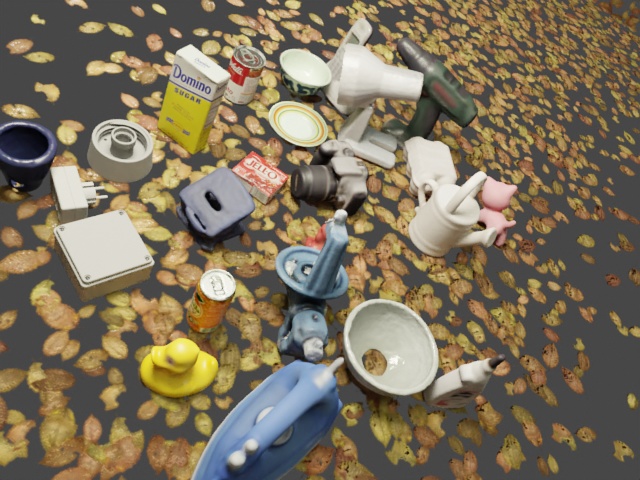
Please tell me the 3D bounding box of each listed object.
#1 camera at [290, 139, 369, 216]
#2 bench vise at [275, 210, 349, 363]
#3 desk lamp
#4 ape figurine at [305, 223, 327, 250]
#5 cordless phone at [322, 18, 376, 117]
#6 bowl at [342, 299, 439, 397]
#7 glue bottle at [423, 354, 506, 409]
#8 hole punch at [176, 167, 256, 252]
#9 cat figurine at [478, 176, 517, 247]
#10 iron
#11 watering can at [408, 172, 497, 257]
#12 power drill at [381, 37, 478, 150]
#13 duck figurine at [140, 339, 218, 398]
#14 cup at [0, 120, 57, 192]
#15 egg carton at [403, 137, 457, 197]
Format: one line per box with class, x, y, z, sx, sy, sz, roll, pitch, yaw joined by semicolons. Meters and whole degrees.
camera;0.014;-0.128;1.103;0.137;0.100;0.143;-3;57;-28
bench vise;0.006;0.071;0.868;0.122;0.219;0.207;-5;58;-29
desk lamp;0.109;-0.284;1.194;0.203;0.213;0.118;21;49;-11
ape figurine;0.009;0.004;1.006;0.078;0.092;0.076;-30;72;-39
cordless phone;0.081;-0.381;1.273;0.094;0.185;0.147;-24;68;-37
bowl;0.102;0.184;0.926;0.168;0.074;0.167;14;51;-17
glue bottle;0.235;0.219;0.899;0.078;0.173;0.037;6;53;-22
hole punch;-0.175;-0.054;0.960;0.101;0.091;0.108;-26;69;-38
cat figurine;0.381;-0.068;1.228;0.067;0.117;0.127;3;54;-24
iron;-0.065;0.249;0.749;0.118;0.141;0.259;44;49;11
watering can;0.266;-0.055;1.110;0.173;0.194;0.101;32;48;0
power drill;0.224;-0.303;1.269;0.229;0.208;0.076;37;48;4
duck figurine;-0.188;0.167;0.788;0.105;0.086;0.077;8;52;-21
cup;-0.459;-0.113;0.862;0.118;0.095;0.091;-29;71;-39
egg carton;0.239;-0.159;1.259;0.107;0.069;0.150;9;52;-20
